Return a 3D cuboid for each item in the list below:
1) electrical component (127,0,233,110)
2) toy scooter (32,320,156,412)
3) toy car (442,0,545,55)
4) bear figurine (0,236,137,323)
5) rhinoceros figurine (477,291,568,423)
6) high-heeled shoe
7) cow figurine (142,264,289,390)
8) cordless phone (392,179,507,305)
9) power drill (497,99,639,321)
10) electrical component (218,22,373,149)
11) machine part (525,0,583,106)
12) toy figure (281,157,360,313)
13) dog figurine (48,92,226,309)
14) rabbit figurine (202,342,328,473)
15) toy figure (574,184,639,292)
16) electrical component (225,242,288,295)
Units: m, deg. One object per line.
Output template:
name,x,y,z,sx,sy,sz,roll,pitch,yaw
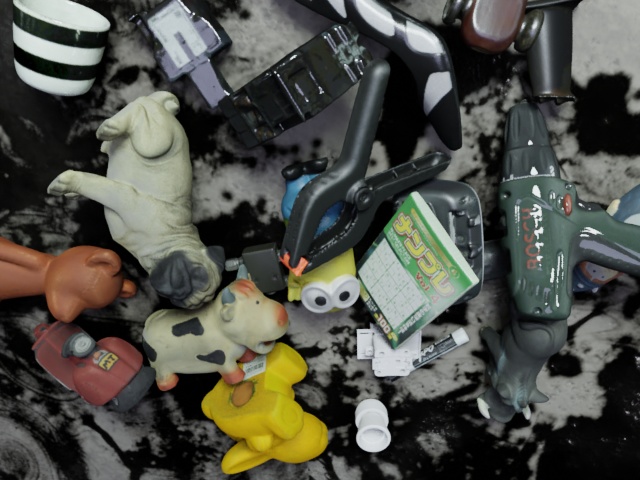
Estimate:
electrical component,-0.129,-0.196,0.551,0.075,0.048,0.119,-33,108,14
toy scooter,-0.282,0.145,0.650,0.135,0.075,0.184,48,145,-16
toy car,0.179,-0.271,0.496,0.089,0.053,0.202,16,91,-2
bear figurine,-0.330,0.060,0.625,0.196,0.132,0.120,14,151,0
rhinoceros figurine,0.242,0.145,0.646,0.073,0.112,0.190,3,131,-5
high-heeled shoe,0.052,-0.186,0.540,0.145,0.086,0.248,-14,114,19
cow figurine,-0.126,0.105,0.644,0.195,0.085,0.127,-11,114,22
cordless phone,0.181,-0.004,0.617,0.184,0.089,0.146,-11,110,-7
power drill,0.288,-0.028,0.546,0.207,0.086,0.232,6,85,7
electrical component,-0.030,-0.146,0.522,0.134,0.115,0.058,-9,119,52
machine part,0.229,-0.204,0.539,0.084,0.039,0.138,-13,99,-2
toy figure,0.003,-0.003,0.611,0.082,0.089,0.180,-7,104,22
dog figurine,-0.155,-0.041,0.573,0.190,0.121,0.172,40,94,-12
rabbit figurine,-0.062,0.243,0.699,0.162,0.122,0.173,-33,127,13
toy figure,0.339,0.003,0.618,0.064,0.058,0.154,45,114,27
electrical component,-0.067,0.037,0.659,0.094,0.021,0.063,-10,113,5
